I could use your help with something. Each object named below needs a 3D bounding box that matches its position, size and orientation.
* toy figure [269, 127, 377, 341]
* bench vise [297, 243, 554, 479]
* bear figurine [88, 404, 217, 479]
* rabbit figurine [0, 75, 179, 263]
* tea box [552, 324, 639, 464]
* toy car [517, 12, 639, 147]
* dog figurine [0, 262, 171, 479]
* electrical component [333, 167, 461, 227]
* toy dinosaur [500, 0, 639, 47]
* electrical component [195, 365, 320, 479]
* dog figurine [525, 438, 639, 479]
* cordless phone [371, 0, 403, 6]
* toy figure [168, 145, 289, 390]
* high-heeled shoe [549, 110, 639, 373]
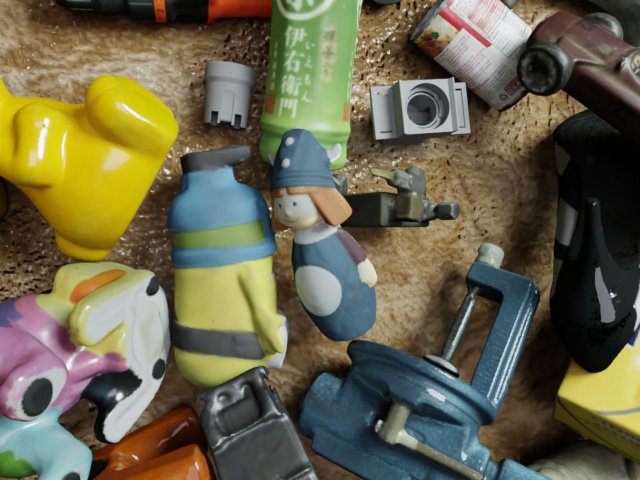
[{"bbox_3d":[0.001,-0.002,0.382,0.064,0.058,0.154,-17,111,6],"label":"toy figure"},{"bbox_3d":[0.109,0.113,0.395,0.224,0.128,0.240,16,66,32],"label":"bench vise"},{"bbox_3d":[-0.111,0.239,0.371,0.132,0.120,0.195,-23,95,-15],"label":"bear figurine"},{"bbox_3d":[-0.203,-0.067,0.360,0.173,0.122,0.162,31,106,-29],"label":"rabbit figurine"},{"bbox_3d":[0.271,0.088,0.438,0.098,0.068,0.169,22,66,31],"label":"tea box"},{"bbox_3d":[0.233,-0.095,0.375,0.089,0.053,0.202,-29,63,-29],"label":"toy car"},{"bbox_3d":[-0.235,0.078,0.356,0.219,0.191,0.108,8,121,14],"label":"dog figurine"},{"bbox_3d":[0.047,-0.032,0.423,0.078,0.102,0.045,-2,92,-37],"label":"electrical component"},{"bbox_3d":[0.276,-0.244,0.466,0.405,0.131,0.192,29,83,-16],"label":"toy dinosaur"},{"bbox_3d":[-0.032,0.168,0.377,0.058,0.134,0.115,-23,57,-10],"label":"electrical component"},{"bbox_3d":[0.194,0.202,0.451,0.191,0.121,0.172,28,49,7],"label":"dog figurine"},{"bbox_3d":[0.056,-0.274,0.382,0.146,0.184,0.089,45,77,-7],"label":"cordless phone"},{"bbox_3d":[-0.074,0.022,0.402,0.089,0.082,0.180,-9,98,6],"label":"toy figure"},{"bbox_3d":[0.237,-0.014,0.445,0.249,0.086,0.145,-47,129,-44],"label":"high-heeled shoe"}]
